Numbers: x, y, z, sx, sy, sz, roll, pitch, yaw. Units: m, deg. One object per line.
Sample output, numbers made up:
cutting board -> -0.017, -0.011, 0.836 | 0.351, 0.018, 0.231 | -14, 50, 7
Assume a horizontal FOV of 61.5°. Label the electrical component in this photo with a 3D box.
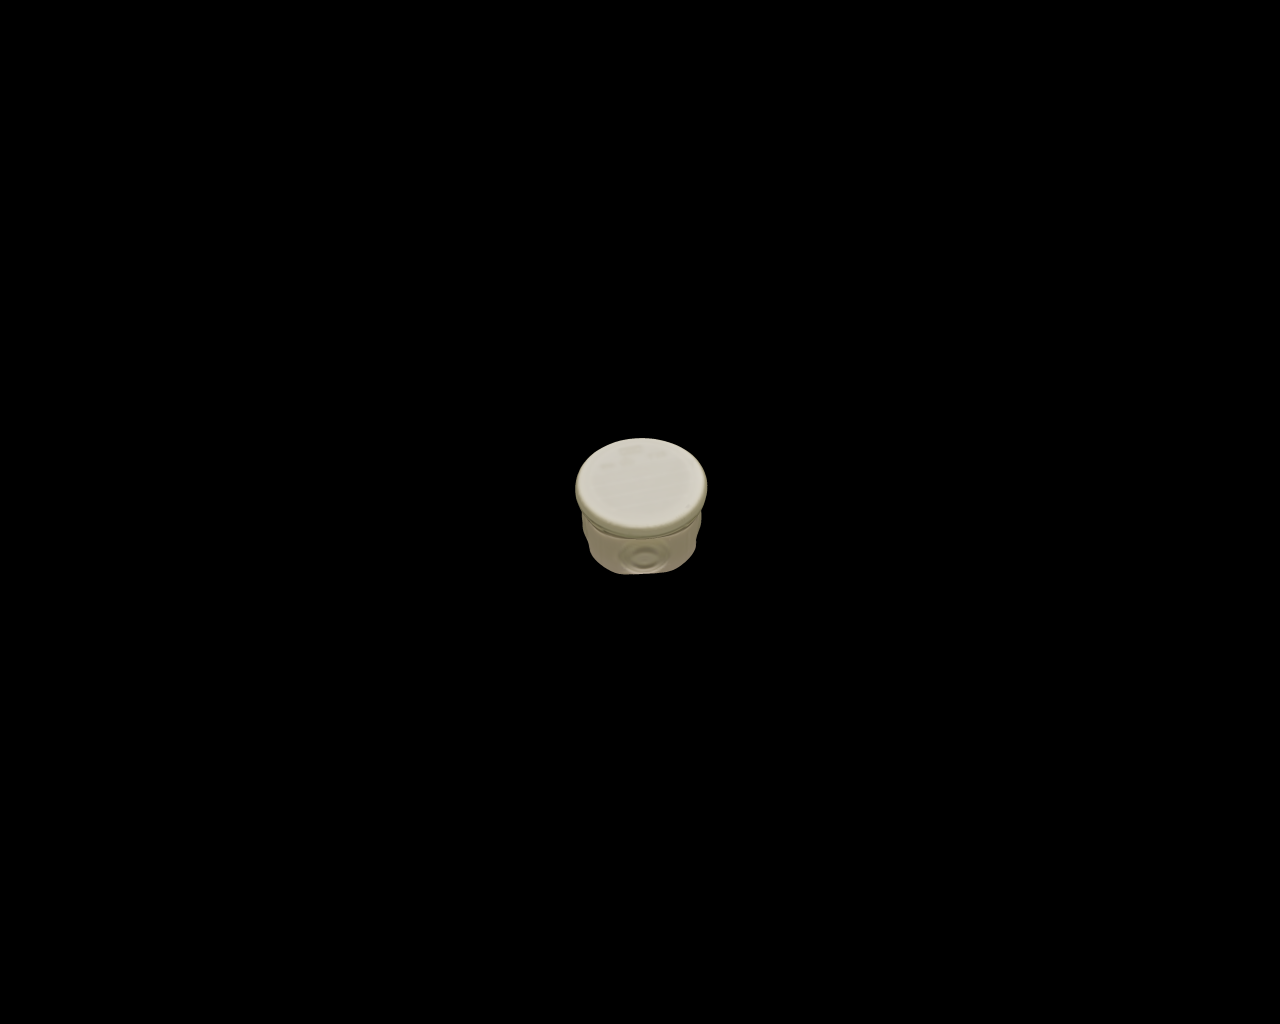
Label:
electrical component -> 0.001, -0.003, 0.650 | 0.080, 0.080, 0.050 | 0, -43, 0
